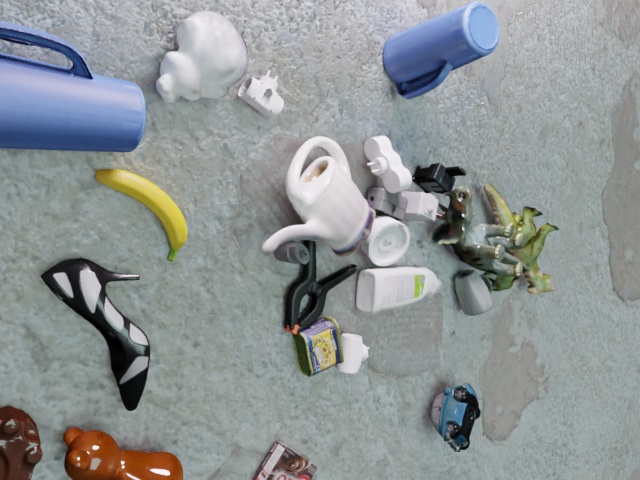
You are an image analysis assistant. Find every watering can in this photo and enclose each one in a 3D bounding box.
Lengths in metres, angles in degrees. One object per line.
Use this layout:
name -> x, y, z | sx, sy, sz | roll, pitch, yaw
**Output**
watering can -> 0.003, -0.050, 1.003 | 0.221, 0.103, 0.356 | 47, 44, -29

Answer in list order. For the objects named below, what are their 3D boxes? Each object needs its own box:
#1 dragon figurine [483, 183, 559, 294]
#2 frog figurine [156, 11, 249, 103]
dragon figurine -> 0.542, 0.033, 1.456 | 0.407, 0.122, 0.244 | 30, 83, -26
frog figurine -> -0.201, -0.299, 0.858 | 0.162, 0.123, 0.134 | -47, 139, -38
